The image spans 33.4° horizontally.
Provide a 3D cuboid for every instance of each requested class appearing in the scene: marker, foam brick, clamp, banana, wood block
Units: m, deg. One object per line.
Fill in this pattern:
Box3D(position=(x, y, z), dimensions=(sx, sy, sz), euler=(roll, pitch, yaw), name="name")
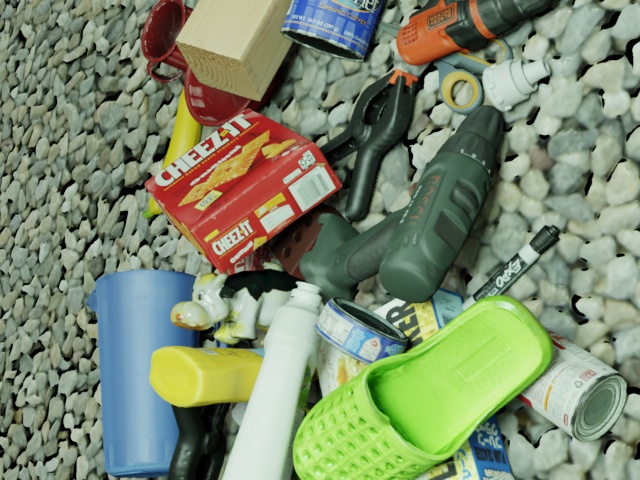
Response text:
Box3D(position=(0.182, 0.029, 1.016), dimensions=(0.121, 0.020, 0.020), euler=(-48, 48, 24), name="marker")
Box3D(position=(-0.008, 0.001, 1.197), dimensions=(0.078, 0.051, 0.053), euler=(-56, 45, 17), name="foam brick")
Box3D(position=(0.046, -0.117, 1.191), dimensions=(0.120, 0.039, 0.171), euler=(40, 106, 42), name="clamp")
Box3D(position=(-0.195, -0.116, 1.436), dimensions=(0.070, 0.037, 0.198), euler=(25, 96, 45), name="banana")
Box3D(position=(-0.072, -0.280, 1.258), dimensions=(0.091, 0.090, 0.206), euler=(19, 71, 23), name="wood block")
Box3D(position=(-0.140, 0.221, 1.207), dimensions=(0.036, 0.164, 0.210), euler=(15, 97, 23), name="clamp")

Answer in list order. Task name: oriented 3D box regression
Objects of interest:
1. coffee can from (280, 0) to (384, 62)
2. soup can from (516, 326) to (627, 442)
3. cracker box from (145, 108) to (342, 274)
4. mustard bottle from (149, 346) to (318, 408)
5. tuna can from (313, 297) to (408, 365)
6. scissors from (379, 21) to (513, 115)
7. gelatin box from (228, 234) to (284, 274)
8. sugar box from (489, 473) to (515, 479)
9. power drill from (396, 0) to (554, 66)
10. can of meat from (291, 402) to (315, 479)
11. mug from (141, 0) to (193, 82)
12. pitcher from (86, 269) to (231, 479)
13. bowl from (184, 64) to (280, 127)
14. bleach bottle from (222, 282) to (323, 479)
Box3D(position=(0.025, -0.287, 1.218), dimensions=(0.103, 0.102, 0.140), euler=(21, 93, 47), name="coffee can")
Box3D(position=(0.206, 0.121, 0.927), dimensions=(0.102, 0.068, 0.068), euler=(34, 102, 45), name="soup can")
Box3D(position=(-0.094, -0.063, 1.205), dimensions=(0.164, 0.072, 0.214), euler=(-37, 27, -9), name="cracker box")
Box3D(position=(-0.076, 0.140, 1.119), dimensions=(0.096, 0.191, 0.058), euler=(8, 93, 49), name="mustard bottle")
Box3D(position=(0.039, 0.087, 0.998), dimensions=(0.086, 0.086, 0.034), euler=(35, 100, 46), name="tuna can")
Box3D(position=(0.121, -0.188, 1.150), dimensions=(0.202, 0.016, 0.096), euler=(16, 85, 47), name="scissors")
Box3D(position=(-0.078, 0.032, 1.274), dimensions=(0.073, 0.030, 0.089), euler=(-11, 69, 44), name="gelatin box")
Box3D(position=(0.161, 0.292, 0.892), dimensions=(0.093, 0.048, 0.176), euler=(-36, 75, 32), name="sugar box")
Box3D(position=(0.158, -0.287, 1.105), dimensions=(0.185, 0.057, 0.187), euler=(-17, 60, 37), name="power drill")
Box3D(position=(-0.003, 0.217, 1.098), dimensions=(0.058, 0.083, 0.102), euler=(-38, 53, 31), name="can of meat")
Box3D(position=(-0.188, -0.262, 1.444), dimensions=(0.117, 0.081, 0.093), euler=(-53, 46, 19), name="mug")
Box3D(position=(-0.197, 0.161, 1.296), dimensions=(0.149, 0.144, 0.243), euler=(-26, 63, 53), name="pitcher")
Box3D(position=(-0.101, -0.214, 1.358), dimensions=(0.162, 0.055, 0.162), euler=(-17, 65, 41), name="bowl")
Box3D(position=(-0.042, 0.166, 1.036), dimensions=(0.068, 0.102, 0.251), euler=(14, 78, 6), name="bleach bottle")
